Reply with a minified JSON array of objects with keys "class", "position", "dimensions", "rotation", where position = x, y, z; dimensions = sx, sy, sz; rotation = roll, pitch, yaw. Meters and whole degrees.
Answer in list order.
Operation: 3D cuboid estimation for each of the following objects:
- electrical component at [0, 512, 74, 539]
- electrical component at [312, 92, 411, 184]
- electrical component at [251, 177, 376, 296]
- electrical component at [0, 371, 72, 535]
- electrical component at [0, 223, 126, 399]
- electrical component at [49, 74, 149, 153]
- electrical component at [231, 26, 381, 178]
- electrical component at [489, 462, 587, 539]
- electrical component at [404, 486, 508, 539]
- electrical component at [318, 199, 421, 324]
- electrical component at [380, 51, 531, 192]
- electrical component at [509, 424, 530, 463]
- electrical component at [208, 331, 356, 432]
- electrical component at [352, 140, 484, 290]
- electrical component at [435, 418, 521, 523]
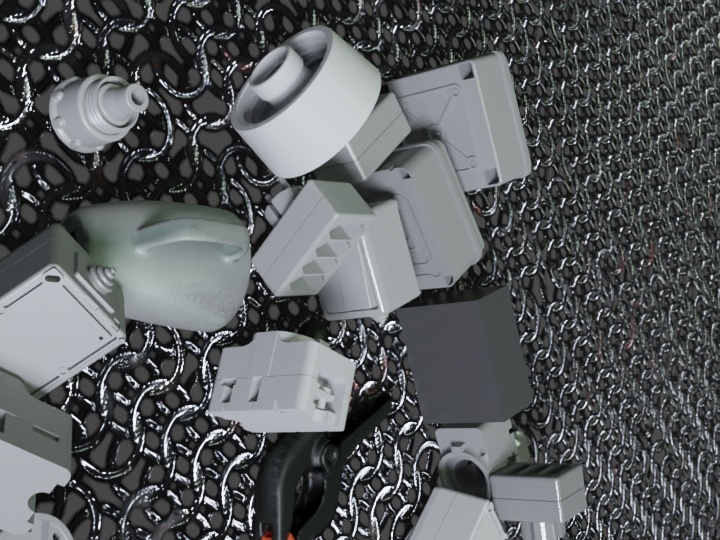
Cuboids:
[{"class":"electrical component","position":[-0.192,0.160,0.588],"dimensions":[0.055,0.047,0.055],"rotation":[11,75,-50]},{"class":"electrical component","position":[-0.010,-0.120,0.861],"dimensions":[0.083,0.047,0.075],"rotation":[-50,122,-43]},{"class":"electrical component","position":[-0.045,-0.036,0.790],"dimensions":[0.047,0.083,0.075],"rotation":[-1,47,-51]},{"class":"electrical component","position":[-0.199,0.086,0.552],"dimensions":[0.089,0.050,0.055],"rotation":[32,17,-27]},{"class":"electrical component","position":[-0.174,0.021,0.592],"dimensions":[0.061,0.096,0.061],"rotation":[53,7,-31]},{"class":"electrical component","position":[-0.157,-0.100,0.663],"dimensions":[0.048,0.062,0.048],"rotation":[12,75,-50]},{"class":"electrical component","position":[-0.045,-0.127,0.774],"dimensions":[0.060,0.108,0.108],"rotation":[42,53,-32]},{"class":"electrical component","position":[0.153,0.206,0.910],"dimensions":[0.047,0.066,0.076],"rotation":[-10,93,-52]},{"class":"electrical component","position":[0.071,0.236,0.887],"dimensions":[0.096,0.061,0.061],"rotation":[-59,142,-30]},{"class":"electrical component","position":[0.000,0.000,0.841],"dimensions":[0.061,0.062,0.096],"rotation":[-27,105,-50]},{"class":"electrical component","position":[0.080,-0.122,0.924],"dimensions":[0.056,0.109,0.108],"rotation":[-25,103,-47]},{"class":"electrical component","position":[0.144,0.178,1.011],"dimensions":[0.035,0.035,0.061],"rotation":[-35,114,-48]},{"class":"electrical component","position":[-0.053,0.077,0.740],"dimensions":[0.050,0.089,0.055],"rotation":[33,59,-44]},{"class":"electrical component","position":[0.046,-0.045,0.893],"dimensions":[0.057,0.078,0.113],"rotation":[-43,117,-42]},{"class":"electrical component","position":[0.106,0.174,0.952],"dimensions":[0.056,0.050,0.089],"rotation":[-27,106,-50]}]
